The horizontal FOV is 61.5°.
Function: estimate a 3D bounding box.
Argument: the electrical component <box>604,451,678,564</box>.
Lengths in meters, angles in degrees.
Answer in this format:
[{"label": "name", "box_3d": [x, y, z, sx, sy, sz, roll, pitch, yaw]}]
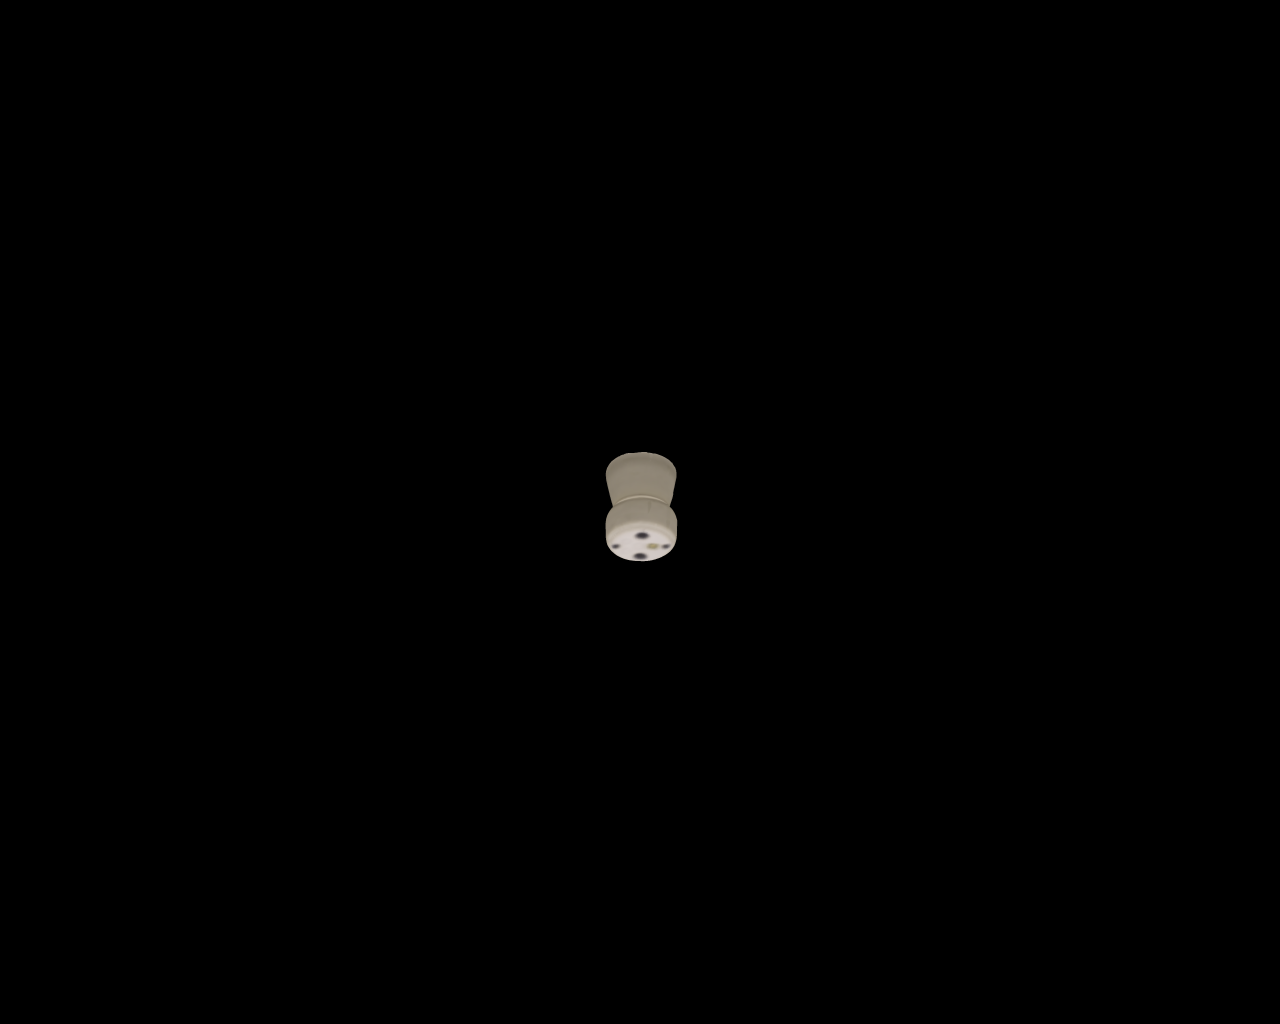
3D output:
[{"label": "electrical component", "box_3d": [0.001, -0.003, 0.650, 0.045, 0.055, 0.044, 0, -34, 0]}]
